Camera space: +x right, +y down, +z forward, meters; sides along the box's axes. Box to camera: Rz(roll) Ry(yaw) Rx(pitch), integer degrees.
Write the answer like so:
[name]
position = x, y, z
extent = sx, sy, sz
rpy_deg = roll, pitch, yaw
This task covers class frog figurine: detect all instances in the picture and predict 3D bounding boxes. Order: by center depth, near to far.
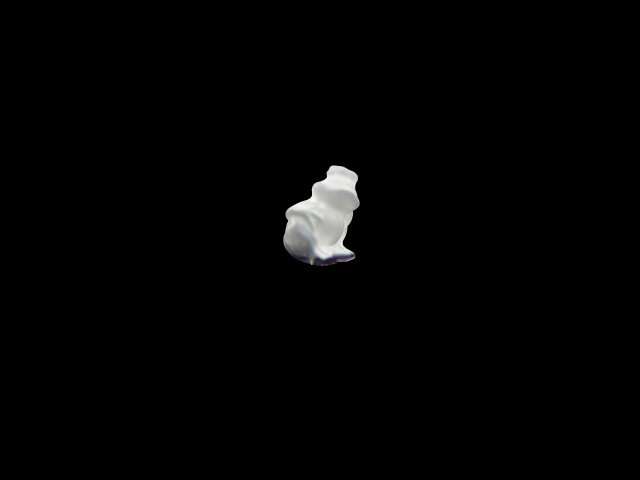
[frog figurine]
position = 0.003, -0.043, 0.850
extent = 0.137, 0.159, 0.122
rpy_deg = -1, 1, -39
